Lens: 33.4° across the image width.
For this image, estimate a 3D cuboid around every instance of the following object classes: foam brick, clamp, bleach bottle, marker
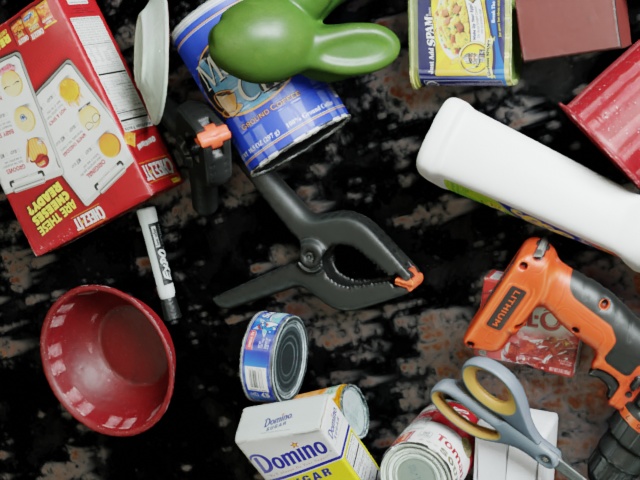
[{"bbox_3d":[0.197,-0.170,0.832,0.078,0.052,0.051,-4,101,26],"label":"foam brick"},{"bbox_3d":[-0.114,-0.092,0.961,0.120,0.039,0.172,60,162,3],"label":"clamp"},{"bbox_3d":[0.204,-0.028,0.839,0.251,0.102,0.068,27,92,16],"label":"bleach bottle"},{"bbox_3d":[-0.006,0.001,0.982,0.210,0.036,0.164,9,109,24],"label":"clamp"},{"bbox_3d":[-0.161,0.027,1.072,0.020,0.020,0.121,-8,99,27],"label":"marker"}]

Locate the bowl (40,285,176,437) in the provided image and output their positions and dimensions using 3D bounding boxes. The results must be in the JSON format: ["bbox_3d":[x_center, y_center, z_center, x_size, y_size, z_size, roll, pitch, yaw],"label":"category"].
[{"bbox_3d":[-0.206,0.117,1.096,0.162,0.055,0.162,7,106,24],"label":"bowl"}]

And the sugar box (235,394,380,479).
[{"bbox_3d":[0.004,0.219,0.986,0.093,0.048,0.176,-15,129,27],"label":"sugar box"}]

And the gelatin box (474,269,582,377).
[{"bbox_3d":[0.181,0.071,0.916,0.089,0.030,0.073,12,108,21],"label":"gelatin box"}]

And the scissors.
[{"bbox_3d":[0.182,0.159,0.861,0.202,0.016,0.096,27,137,19],"label":"scissors"}]

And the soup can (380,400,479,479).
[{"bbox_3d":[0.101,0.191,0.945,0.069,0.102,0.068,6,106,24],"label":"soup can"}]

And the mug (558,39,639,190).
[{"bbox_3d":[0.250,-0.091,0.812,0.081,0.093,0.117,-44,120,13],"label":"mug"}]

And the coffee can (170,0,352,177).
[{"bbox_3d":[-0.051,-0.140,0.929,0.103,0.102,0.140,-31,89,28],"label":"coffee can"}]

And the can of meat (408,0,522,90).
[{"bbox_3d":[0.119,-0.174,0.866,0.084,0.057,0.102,3,105,22],"label":"can of meat"}]

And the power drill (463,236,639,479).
[{"bbox_3d":[0.215,0.098,0.863,0.187,0.057,0.185,30,113,6],"label":"power drill"}]

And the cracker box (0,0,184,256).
[{"bbox_3d":[-0.252,-0.115,1.049,0.164,0.072,0.214,-24,93,29],"label":"cracker box"}]

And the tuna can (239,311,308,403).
[{"bbox_3d":[-0.042,0.110,1.000,0.034,0.086,0.086,4,105,22],"label":"tuna can"}]
